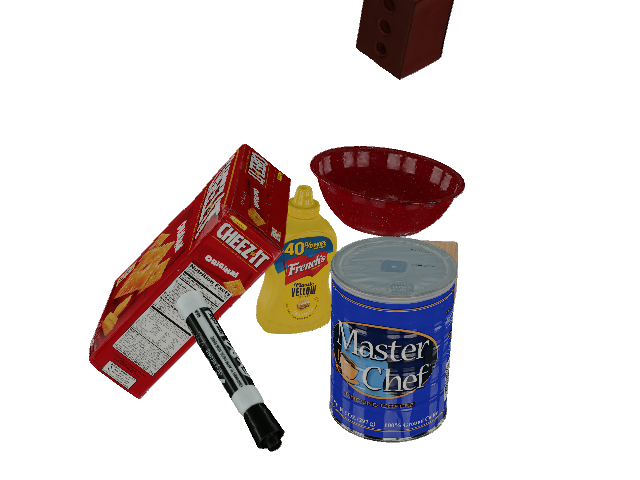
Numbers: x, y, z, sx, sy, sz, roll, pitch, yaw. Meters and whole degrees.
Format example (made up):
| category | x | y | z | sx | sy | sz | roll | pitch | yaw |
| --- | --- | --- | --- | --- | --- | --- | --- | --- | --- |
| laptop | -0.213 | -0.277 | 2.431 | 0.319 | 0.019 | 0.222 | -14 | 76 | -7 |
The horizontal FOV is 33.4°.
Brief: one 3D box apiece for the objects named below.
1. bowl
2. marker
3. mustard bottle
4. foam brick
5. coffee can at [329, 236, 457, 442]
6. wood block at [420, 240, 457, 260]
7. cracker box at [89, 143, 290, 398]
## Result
| category | x | y | z | sx | sy | sz | roll | pitch | yaw |
| --- | --- | --- | --- | --- | --- | --- | --- | --- | --- |
| bowl | 0.067 | -0.046 | 1.111 | 0.162 | 0.055 | 0.162 | 6 | 23 | -3 |
| marker | -0.057 | 0.082 | 0.673 | 0.020 | 0.121 | 0.020 | -25 | -31 | -17 |
| mustard bottle | -0.027 | 0.021 | 1.331 | 0.096 | 0.192 | 0.058 | -6 | 28 | -22 |
| foam brick | 0.067 | -0.177 | 0.838 | 0.051 | 0.078 | 0.053 | -34 | 61 | -30 |
| coffee can | 0.059 | 0.081 | 0.892 | 0.103 | 0.140 | 0.103 | 0 | 27 | 0 |
| wood block | 0.159 | 0.078 | 1.635 | 0.091 | 0.090 | 0.206 | 3 | 22 | 10 |
| cracker box | -0.125 | 0.025 | 1.028 | 0.072 | 0.214 | 0.164 | 38 | 21 | -17 |
